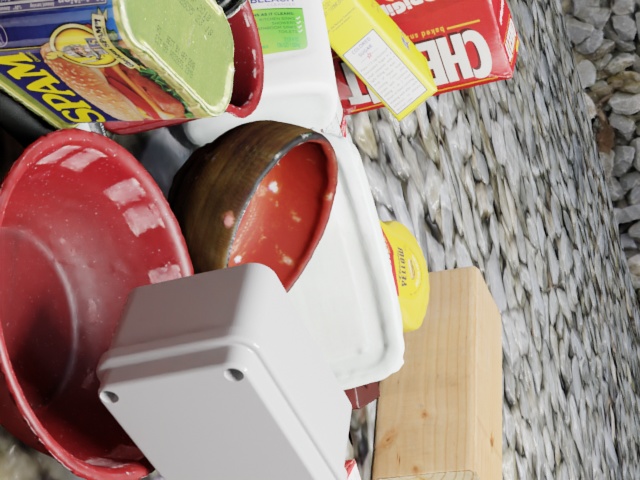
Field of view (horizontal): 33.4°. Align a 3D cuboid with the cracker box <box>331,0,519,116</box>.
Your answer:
[{"bbox_3d":[0.059,-0.221,0.899,0.213,0.164,0.072,64,29,-32],"label":"cracker box"}]

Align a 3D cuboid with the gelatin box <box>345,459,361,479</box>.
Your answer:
[{"bbox_3d":[-0.002,0.186,0.675,0.030,0.073,0.089,-51,127,-62],"label":"gelatin box"}]

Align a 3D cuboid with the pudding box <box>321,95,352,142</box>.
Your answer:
[{"bbox_3d":[-0.006,-0.088,0.819,0.090,0.039,0.113,-77,153,-57],"label":"pudding box"}]

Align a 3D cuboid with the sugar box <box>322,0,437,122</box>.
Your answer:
[{"bbox_3d":[0.017,-0.180,0.829,0.176,0.048,0.093,47,16,-20],"label":"sugar box"}]

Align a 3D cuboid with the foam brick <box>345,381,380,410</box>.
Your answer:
[{"bbox_3d":[0.006,0.083,0.775,0.053,0.051,0.078,-10,89,-68],"label":"foam brick"}]

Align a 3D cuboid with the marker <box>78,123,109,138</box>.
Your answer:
[{"bbox_3d":[-0.134,-0.089,0.558,0.020,0.020,0.121,-52,127,-62],"label":"marker"}]

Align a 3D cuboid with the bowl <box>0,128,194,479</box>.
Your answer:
[{"bbox_3d":[-0.118,0.033,0.490,0.162,0.055,0.162,-11,90,-68],"label":"bowl"}]

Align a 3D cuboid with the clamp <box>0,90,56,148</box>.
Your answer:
[{"bbox_3d":[-0.165,-0.097,0.455,0.209,0.036,0.164,-28,114,-62],"label":"clamp"}]

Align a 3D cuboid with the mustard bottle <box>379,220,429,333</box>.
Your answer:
[{"bbox_3d":[0.032,0.021,0.860,0.191,0.058,0.096,21,62,-64],"label":"mustard bottle"}]

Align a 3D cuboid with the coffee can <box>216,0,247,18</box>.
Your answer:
[{"bbox_3d":[-0.070,-0.186,0.503,0.102,0.103,0.140,46,47,-54],"label":"coffee can"}]

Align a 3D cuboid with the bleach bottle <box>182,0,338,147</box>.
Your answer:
[{"bbox_3d":[-0.057,-0.188,0.712,0.068,0.102,0.251,95,-16,-66],"label":"bleach bottle"}]

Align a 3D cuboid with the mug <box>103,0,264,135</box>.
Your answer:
[{"bbox_3d":[-0.092,-0.112,0.586,0.117,0.082,0.093,55,32,-46],"label":"mug"}]

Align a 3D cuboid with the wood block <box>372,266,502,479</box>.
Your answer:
[{"bbox_3d":[0.109,0.136,0.952,0.090,0.090,0.206,57,30,-44],"label":"wood block"}]

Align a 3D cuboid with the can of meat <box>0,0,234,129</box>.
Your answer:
[{"bbox_3d":[-0.094,-0.090,0.464,0.102,0.084,0.057,42,51,-62],"label":"can of meat"}]
